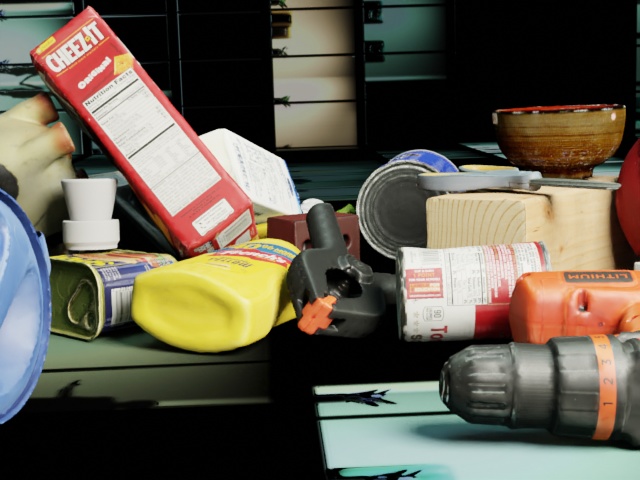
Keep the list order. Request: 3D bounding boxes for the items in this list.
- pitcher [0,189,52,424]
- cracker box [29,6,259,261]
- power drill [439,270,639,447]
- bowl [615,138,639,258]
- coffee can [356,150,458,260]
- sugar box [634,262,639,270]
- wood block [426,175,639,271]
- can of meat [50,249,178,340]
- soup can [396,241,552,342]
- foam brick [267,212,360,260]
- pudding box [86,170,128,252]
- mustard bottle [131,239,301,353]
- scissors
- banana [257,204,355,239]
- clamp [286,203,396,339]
[{"bbox_3d":[-0.286,0.038,0.622,0.243,0.145,0.149,-2,-25,16],"label":"pitcher"},{"bbox_3d":[-0.143,-0.071,0.907,0.072,0.214,0.164,-39,-10,-8],"label":"cracker box"},{"bbox_3d":[0.154,0.063,0.596,0.184,0.057,0.187,2,12,2],"label":"power drill"},{"bbox_3d":[0.298,-0.024,0.898,0.161,0.162,0.055,-11,-12,-46],"label":"bowl"},{"bbox_3d":[0.099,-0.039,1.126,0.103,0.103,0.140,0,9,11],"label":"coffee can"},{"bbox_3d":[0.334,0.032,0.795,0.176,0.048,0.093,-4,9,-22],"label":"sugar box"},{"bbox_3d":[0.187,-0.002,0.905,0.091,0.090,0.205,5,11,40],"label":"wood block"},{"bbox_3d":[-0.167,0.039,0.822,0.102,0.057,0.083,6,9,41],"label":"can of meat"},{"bbox_3d":[0.105,0.036,0.739,0.102,0.068,0.068,-2,8,2],"label":"soup can"},{"bbox_3d":[-0.007,0.001,1.045,0.078,0.053,0.051,-8,10,-34],"label":"foam brick"},{"bbox_3d":[-0.232,-0.024,1.122,0.039,0.090,0.113,28,17,10],"label":"pudding box"},{"bbox_3d":[-0.055,0.035,0.810,0.096,0.058,0.191,9,11,21],"label":"mustard bottle"},{"bbox_3d":[0.144,-0.045,0.842,0.096,0.016,0.202,-6,8,-13],"label":"scissors"},{"bbox_3d":[-0.059,-0.005,1.083,0.197,0.037,0.070,-14,-28,-34],"label":"banana"},{"bbox_3d":[0.029,0.035,0.794,0.120,0.039,0.171,28,26,-1],"label":"clamp"}]
